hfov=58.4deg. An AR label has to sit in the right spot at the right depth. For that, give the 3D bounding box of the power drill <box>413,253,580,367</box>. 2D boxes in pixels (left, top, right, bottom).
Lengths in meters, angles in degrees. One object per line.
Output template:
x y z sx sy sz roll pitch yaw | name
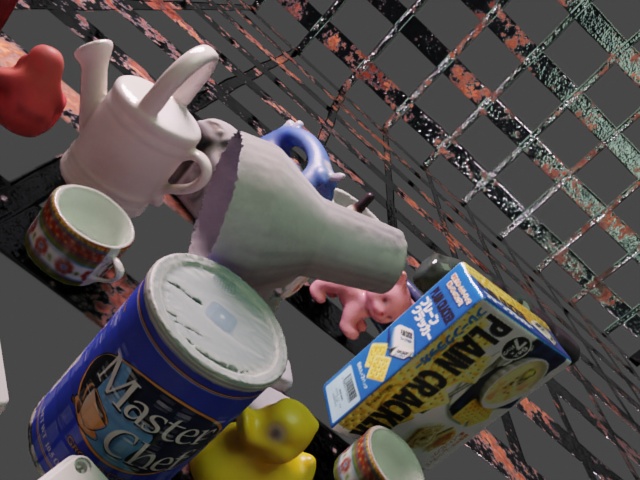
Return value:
0.189 0.136 0.756 0.230 0.208 0.076 42 19 -5 | power drill

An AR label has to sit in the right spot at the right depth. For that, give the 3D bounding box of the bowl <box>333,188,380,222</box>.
0.054 -0.006 0.978 0.168 0.074 0.167 38 20 -17 | bowl

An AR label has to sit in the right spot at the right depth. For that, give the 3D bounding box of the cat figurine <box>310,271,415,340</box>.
0.070 0.072 0.787 0.127 0.117 0.067 48 20 10 | cat figurine

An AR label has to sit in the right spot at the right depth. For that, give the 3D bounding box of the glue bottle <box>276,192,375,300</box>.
0.007 0.003 0.720 0.037 0.173 0.078 45 19 2 | glue bottle

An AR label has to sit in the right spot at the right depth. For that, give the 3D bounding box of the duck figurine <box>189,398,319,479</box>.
-0.036 0.161 0.446 0.105 0.086 0.077 32 23 -31 | duck figurine

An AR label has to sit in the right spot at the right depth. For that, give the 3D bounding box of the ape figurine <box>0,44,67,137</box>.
-0.289 -0.157 0.580 0.078 0.092 0.076 27 26 -40 | ape figurine

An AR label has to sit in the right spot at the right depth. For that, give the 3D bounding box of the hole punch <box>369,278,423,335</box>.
0.136 0.112 0.877 0.101 0.091 0.108 15 35 -54 | hole punch

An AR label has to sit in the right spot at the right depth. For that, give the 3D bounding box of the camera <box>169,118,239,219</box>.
-0.129 -0.097 0.762 0.143 0.100 0.137 50 20 15 | camera

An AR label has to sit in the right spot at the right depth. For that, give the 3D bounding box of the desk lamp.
-0.043 0.039 0.489 0.204 0.213 0.117 34 22 -28 | desk lamp

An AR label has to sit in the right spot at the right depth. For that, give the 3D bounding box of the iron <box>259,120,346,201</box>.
-0.048 -0.117 0.900 0.119 0.141 0.257 26 27 -42 | iron

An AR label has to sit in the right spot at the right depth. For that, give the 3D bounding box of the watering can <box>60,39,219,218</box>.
-0.179 -0.127 0.587 0.173 0.194 0.100 35 22 -25 | watering can
